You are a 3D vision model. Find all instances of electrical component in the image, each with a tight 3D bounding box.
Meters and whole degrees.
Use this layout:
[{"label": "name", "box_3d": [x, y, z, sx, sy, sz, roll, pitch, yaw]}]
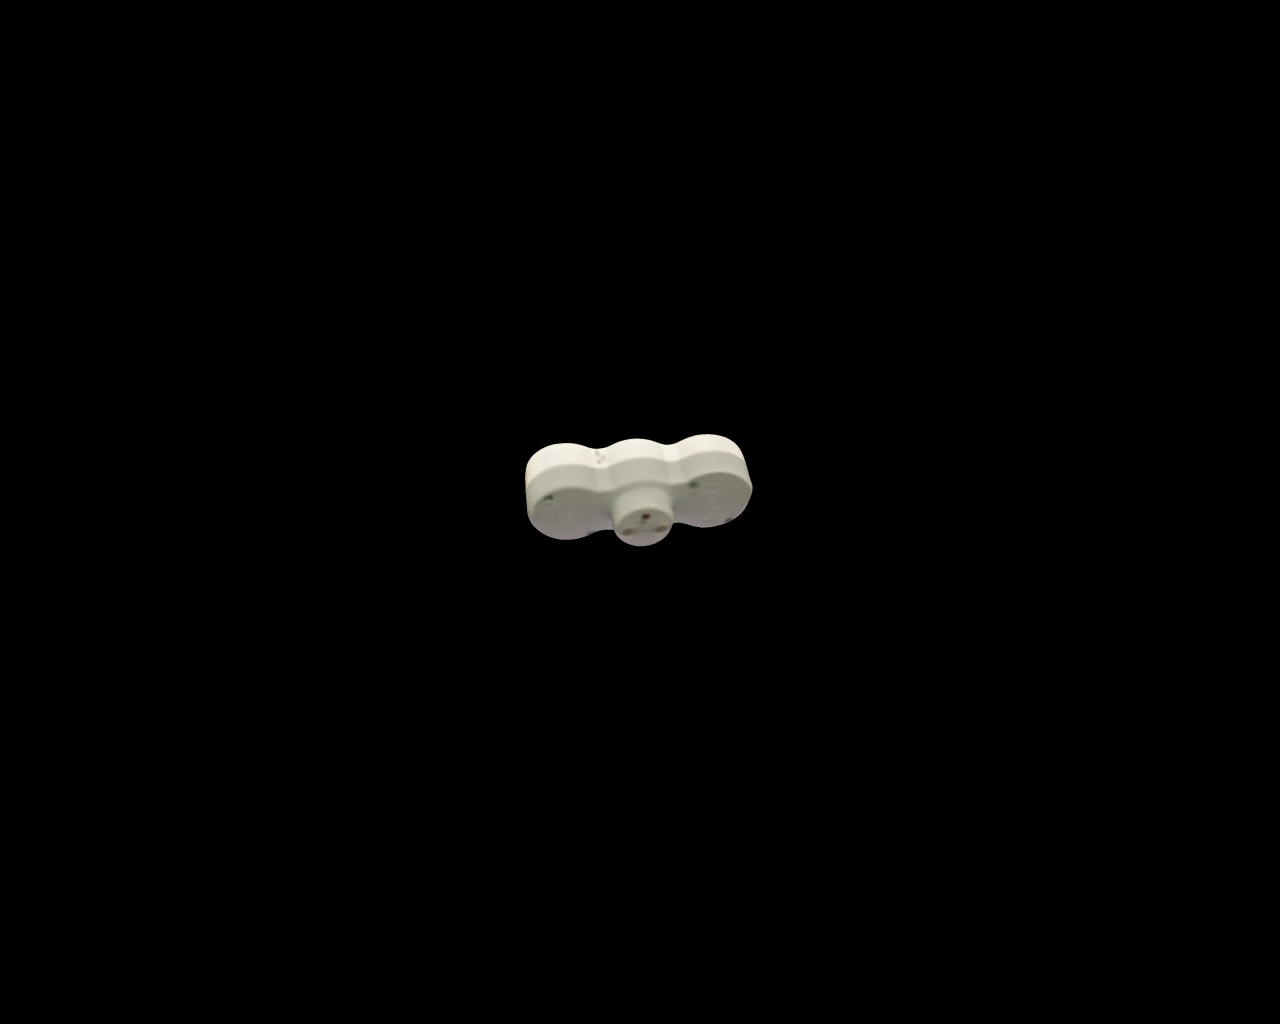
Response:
[{"label": "electrical component", "box_3d": [0.001, -0.003, 0.650, 0.138, 0.074, 0.052, -4, -43, -4]}]
